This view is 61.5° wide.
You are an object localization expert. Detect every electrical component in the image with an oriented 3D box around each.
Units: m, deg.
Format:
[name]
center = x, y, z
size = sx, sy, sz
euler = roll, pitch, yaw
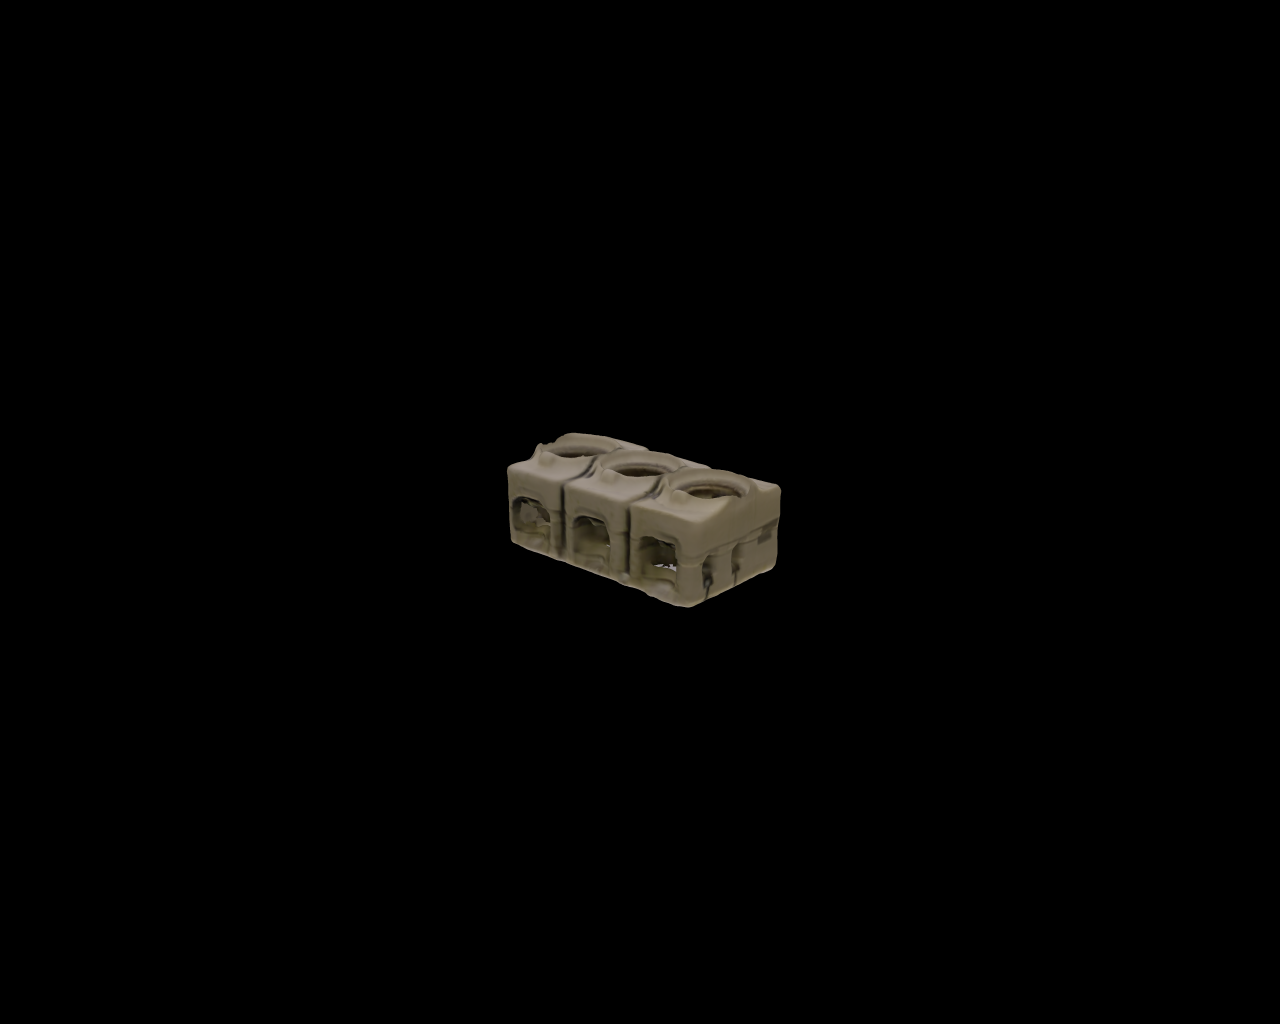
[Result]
[electrical component]
center = 0.001, -0.003, 0.650
size = 0.150, 0.061, 0.090
euler = 17, 27, 38
